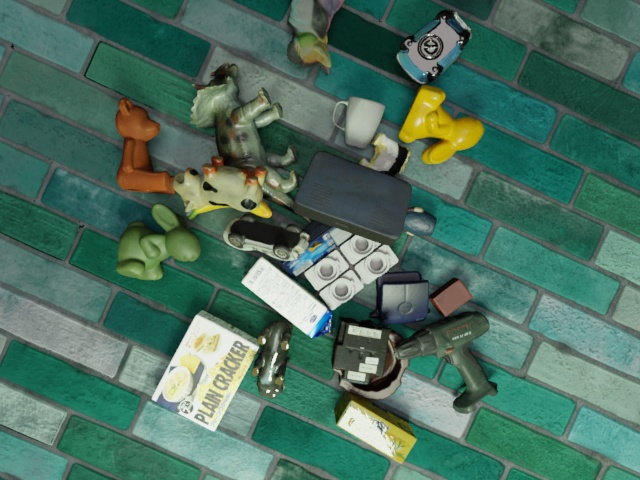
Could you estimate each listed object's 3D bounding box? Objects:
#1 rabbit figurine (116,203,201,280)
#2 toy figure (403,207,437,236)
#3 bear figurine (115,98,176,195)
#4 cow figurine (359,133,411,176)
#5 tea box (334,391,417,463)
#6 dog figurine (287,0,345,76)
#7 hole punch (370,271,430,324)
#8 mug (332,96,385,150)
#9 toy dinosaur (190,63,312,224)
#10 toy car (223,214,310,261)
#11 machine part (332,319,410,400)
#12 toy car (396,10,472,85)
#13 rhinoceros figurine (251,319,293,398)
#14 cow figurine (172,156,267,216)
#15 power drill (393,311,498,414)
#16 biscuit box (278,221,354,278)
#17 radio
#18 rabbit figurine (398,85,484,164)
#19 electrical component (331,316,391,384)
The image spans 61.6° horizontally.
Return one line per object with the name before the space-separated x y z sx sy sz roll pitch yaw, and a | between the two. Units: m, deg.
rabbit figurine | -0.336 0.008 1.173 0.170 0.121 0.159 -6 70 13
toy figure | 0.183 -0.049 1.211 0.155 0.058 0.064 16 85 3
bear figurine | -0.379 -0.202 1.168 0.132 0.120 0.195 4 86 -5
cow figurine | 0.129 -0.149 1.204 0.098 0.068 0.167 29 93 -6
tea box | 0.121 0.410 1.198 0.170 0.098 0.068 30 91 -3
dog figurine | 0.002 -0.480 1.177 0.192 0.108 0.219 -21 96 -4
hole punch | 0.185 0.132 1.201 0.142 0.092 0.115 -4 95 -5
mug | 0.080 -0.260 1.193 0.110 0.081 0.107 11 99 -8
toy dinosaur | -0.158 -0.195 1.177 0.192 0.131 0.404 -15 99 16
toy car | -0.117 -0.004 1.166 0.202 0.056 0.073 13 54 23
machine part | 0.114 0.269 1.216 0.179 0.056 0.179 0 92 -2
toy car | 0.249 -0.419 1.181 0.161 0.103 0.109 -44 90 9
rhinoceros figurine | -0.105 0.265 1.181 0.073 0.112 0.190 10 107 1
cow figurine | -0.216 -0.106 1.132 0.195 0.085 0.127 12 120 6
power drill | 0.292 0.275 1.196 0.232 0.086 0.207 -27 89 -17
biscuit box | -0.002 -0.004 1.195 0.203 0.063 0.059 -36 130 -1
radio | 0.070 -0.087 1.123 0.230 0.073 0.131 20 77 -2
rabbit figurine | 0.270 -0.244 1.178 0.173 0.122 0.162 19 96 -2
electrical component | 0.085 0.240 1.157 0.115 0.058 0.134 12 93 0
